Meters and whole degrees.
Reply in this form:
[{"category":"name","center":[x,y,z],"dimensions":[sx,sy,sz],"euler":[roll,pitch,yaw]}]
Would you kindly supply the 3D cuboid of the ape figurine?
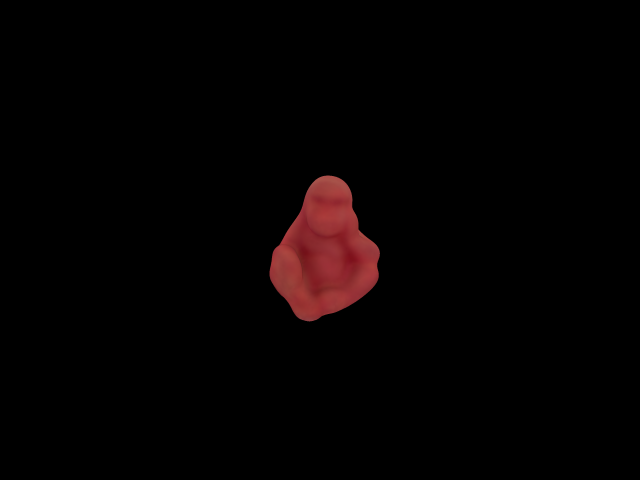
[{"category":"ape figurine","center":[0.004,0.001,0.400],"dimensions":[0.078,0.092,0.076],"euler":[-1,11,-3]}]
